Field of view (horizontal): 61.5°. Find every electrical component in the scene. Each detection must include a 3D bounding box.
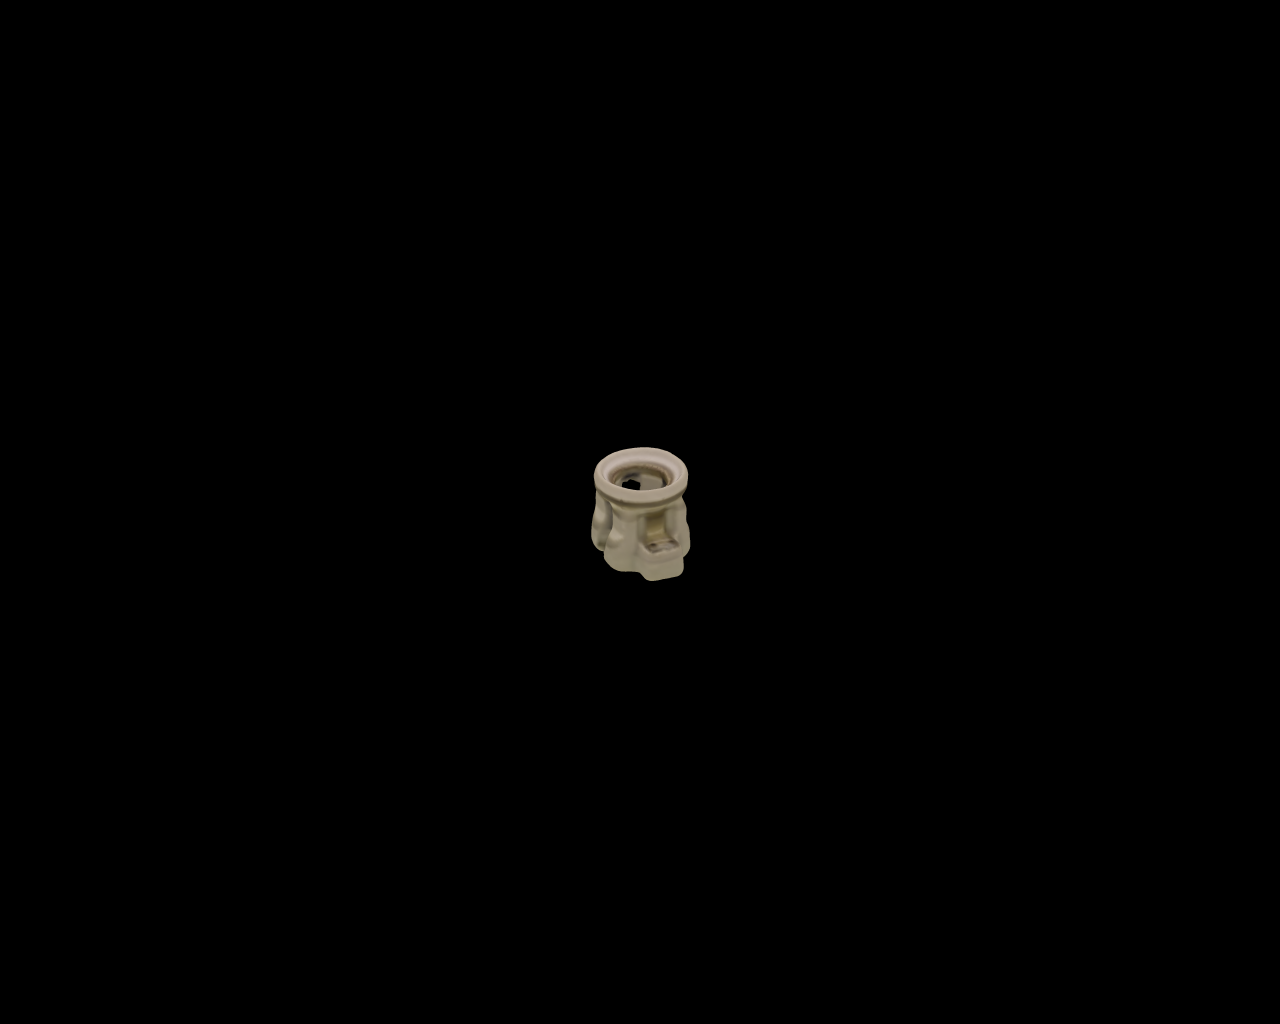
[{"bbox_3d":[0.001,-0.003,0.650,0.058,0.056,0.078,-12,33,-19],"label":"electrical component"}]
